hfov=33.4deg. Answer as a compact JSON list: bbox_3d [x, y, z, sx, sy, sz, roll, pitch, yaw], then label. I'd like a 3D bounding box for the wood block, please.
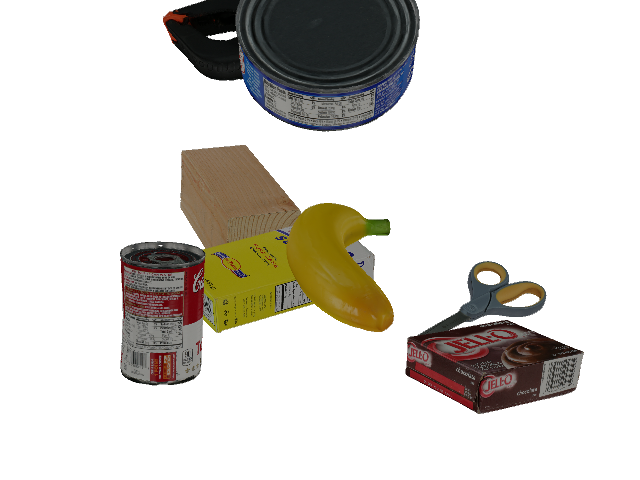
[{"bbox_3d":[-0.103,-0.037,1.322,0.090,0.090,0.206,-7,29,-21],"label":"wood block"}]

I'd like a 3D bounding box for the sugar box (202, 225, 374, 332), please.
[{"bbox_3d":[-0.044,0.030,1.049,0.176,0.048,0.093,-18,35,-26],"label":"sugar box"}]

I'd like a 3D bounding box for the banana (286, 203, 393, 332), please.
[{"bbox_3d":[0.012,0.008,0.685,0.069,0.037,0.197,1,19,3],"label":"banana"}]

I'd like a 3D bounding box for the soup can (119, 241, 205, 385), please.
[{"bbox_3d":[-0.129,0.059,0.864,0.068,0.102,0.068,3,15,-1],"label":"soup can"}]

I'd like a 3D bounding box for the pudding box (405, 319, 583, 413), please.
[{"bbox_3d":[0.138,0.099,0.856,0.113,0.039,0.090,-4,17,-34],"label":"pudding box"}]

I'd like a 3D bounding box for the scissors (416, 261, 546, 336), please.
[{"bbox_3d":[0.155,0.064,1.153,0.201,0.016,0.096,-9,40,-29],"label":"scissors"}]

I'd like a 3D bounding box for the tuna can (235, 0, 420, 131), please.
[{"bbox_3d":[0.003,-0.094,0.507,0.086,0.086,0.034,0,-31,0],"label":"tuna can"}]

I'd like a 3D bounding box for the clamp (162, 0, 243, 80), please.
[{"bbox_3d":[-0.035,-0.159,0.820,0.172,0.120,0.039,22,-32,20],"label":"clamp"}]
